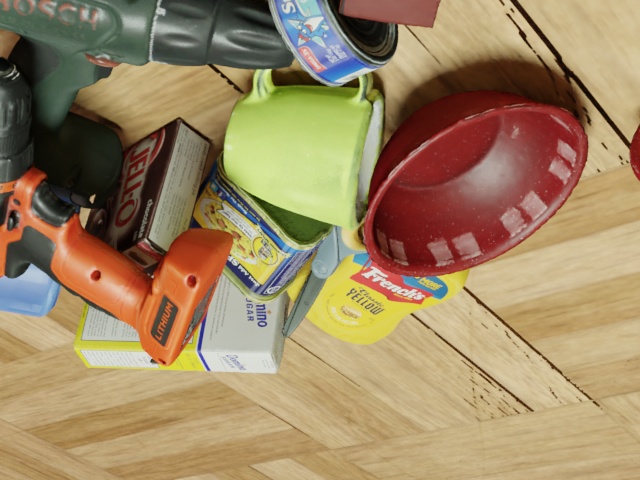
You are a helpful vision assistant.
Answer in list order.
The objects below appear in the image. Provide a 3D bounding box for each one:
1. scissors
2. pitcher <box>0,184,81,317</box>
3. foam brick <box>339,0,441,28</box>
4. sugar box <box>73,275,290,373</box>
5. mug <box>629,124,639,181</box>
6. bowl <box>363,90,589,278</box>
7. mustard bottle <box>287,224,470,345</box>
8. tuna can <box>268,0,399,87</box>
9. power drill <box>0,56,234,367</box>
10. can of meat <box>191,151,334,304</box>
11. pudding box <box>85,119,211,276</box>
[{"bbox_3d":[-0.005,0.001,0.827,0.096,0.016,0.202,49,135,-1],"label":"scissors"},{"bbox_3d":[-0.311,-0.015,0.807,0.242,0.149,0.145,15,145,-16],"label":"pitcher"},{"bbox_3d":[0.043,-0.160,0.563,0.051,0.078,0.053,11,147,-1],"label":"foam brick"},{"bbox_3d":[-0.116,0.066,0.927,0.176,0.093,0.048,2,148,10],"label":"sugar box"},{"bbox_3d":[0.260,-0.055,0.676,0.117,0.093,0.081,-44,121,14],"label":"mug"},{"bbox_3d":[0.094,-0.047,0.712,0.162,0.055,0.162,-17,143,-13],"label":"bowl"},{"bbox_3d":[0.062,0.018,0.846,0.096,0.058,0.192,36,139,-17],"label":"mustard bottle"},{"bbox_3d":[0.009,-0.133,0.604,0.034,0.086,0.086,-18,139,32],"label":"tuna can"},{"bbox_3d":[-0.151,-0.012,0.680,0.187,0.057,0.185,29,137,5],"label":"power drill"},{"bbox_3d":[-0.047,-0.016,0.794,0.102,0.057,0.084,45,140,5],"label":"can of meat"},{"bbox_3d":[-0.130,-0.023,0.777,0.090,0.113,0.039,-25,135,39],"label":"pudding box"}]
